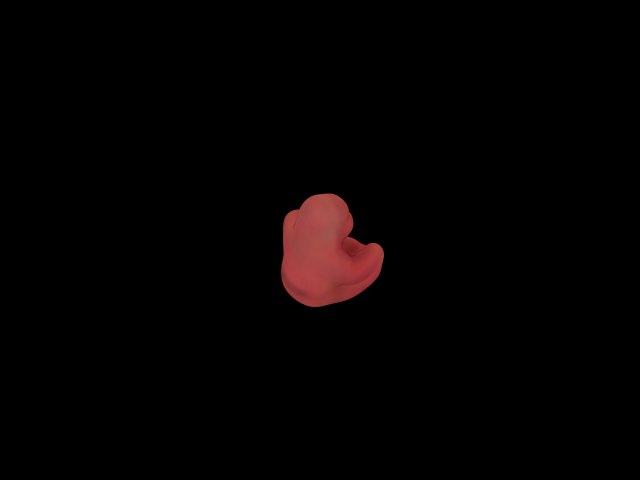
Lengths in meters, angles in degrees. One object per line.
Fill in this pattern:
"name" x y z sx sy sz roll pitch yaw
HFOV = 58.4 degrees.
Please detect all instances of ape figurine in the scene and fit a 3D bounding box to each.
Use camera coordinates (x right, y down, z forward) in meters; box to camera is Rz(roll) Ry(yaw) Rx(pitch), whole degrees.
"ape figurine" 0.004 0.001 0.400 0.076 0.092 0.077 -38 68 -18
